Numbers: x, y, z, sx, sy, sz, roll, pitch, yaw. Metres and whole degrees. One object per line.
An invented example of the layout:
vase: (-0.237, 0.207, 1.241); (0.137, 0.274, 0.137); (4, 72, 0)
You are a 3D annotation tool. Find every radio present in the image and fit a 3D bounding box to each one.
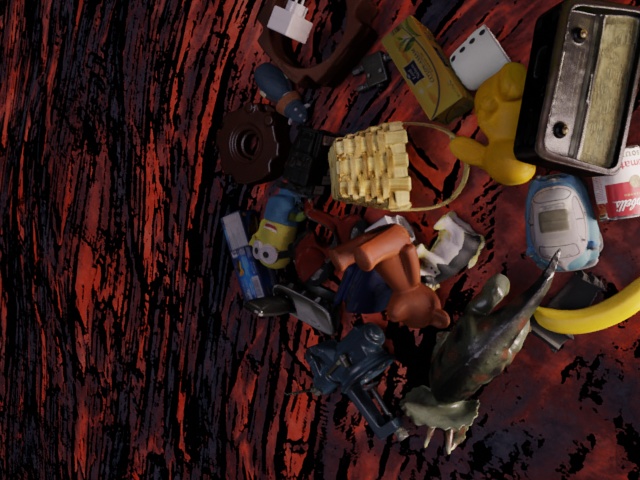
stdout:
radio: (0.359, -0.209, 0.748); (0.131, 0.073, 0.229); (9, 92, -7)

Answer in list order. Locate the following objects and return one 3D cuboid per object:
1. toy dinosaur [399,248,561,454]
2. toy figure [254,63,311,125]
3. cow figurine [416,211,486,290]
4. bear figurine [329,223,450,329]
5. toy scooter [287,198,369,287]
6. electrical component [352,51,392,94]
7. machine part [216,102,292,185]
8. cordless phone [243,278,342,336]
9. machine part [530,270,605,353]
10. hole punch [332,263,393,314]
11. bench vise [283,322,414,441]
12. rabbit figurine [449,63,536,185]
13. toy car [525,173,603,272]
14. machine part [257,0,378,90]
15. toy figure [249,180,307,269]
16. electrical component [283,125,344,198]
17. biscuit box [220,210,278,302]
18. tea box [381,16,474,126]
toy dinosaur: (0.237, 0.186, 0.841); (0.131, 0.192, 0.404); (27, 137, 14)
toy figure: (-0.073, -0.292, 1.089); (0.064, 0.058, 0.154); (-45, 78, 31)
cow figurine: (0.213, 0.040, 0.949); (0.098, 0.068, 0.167); (39, 113, 15)
bear figurine: (0.119, 0.077, 0.887); (0.120, 0.132, 0.195); (-2, 112, 61)
toy scooter: (-0.002, -0.003, 1.048); (0.135, 0.075, 0.184); (42, 114, -2)
electrical component: (0.106, -0.315, 1.003); (0.094, 0.021, 0.063); (-17, 86, 29)
machine part: (-0.142, -0.201, 1.137); (0.180, 0.056, 0.179); (4, 97, 30)
cordless phone: (-0.050, 0.134, 1.037); (0.147, 0.184, 0.088); (25, 102, 26)
machine part: (0.394, 0.109, 0.866); (0.084, 0.039, 0.138); (44, 115, 24)
hole punch: (0.090, 0.078, 0.997); (0.092, 0.116, 0.142); (29, 108, 16)
bench vise: (0.073, 0.280, 1.017); (0.223, 0.129, 0.241); (-46, 65, 23)
rabbit figurine: (0.284, -0.164, 0.842); (0.162, 0.122, 0.173); (-19, 66, 49)
toy car: (0.371, -0.026, 0.830); (0.109, 0.103, 0.161); (-6, 93, 29)
machine part: (-0.005, -0.406, 1.024); (0.201, 0.087, 0.201); (50, 116, 15)
toy figure: (-0.077, -0.028, 1.100); (0.082, 0.089, 0.180); (23, 97, 58)
electrical component: (-0.012, -0.147, 1.032); (0.058, 0.115, 0.134); (23, 103, 28)
biscuit box: (-0.148, 0.037, 1.156); (0.059, 0.063, 0.202); (-20, 85, 29)
tea box: (0.187, -0.285, 0.917); (0.068, 0.098, 0.169); (-33, 79, 27)
